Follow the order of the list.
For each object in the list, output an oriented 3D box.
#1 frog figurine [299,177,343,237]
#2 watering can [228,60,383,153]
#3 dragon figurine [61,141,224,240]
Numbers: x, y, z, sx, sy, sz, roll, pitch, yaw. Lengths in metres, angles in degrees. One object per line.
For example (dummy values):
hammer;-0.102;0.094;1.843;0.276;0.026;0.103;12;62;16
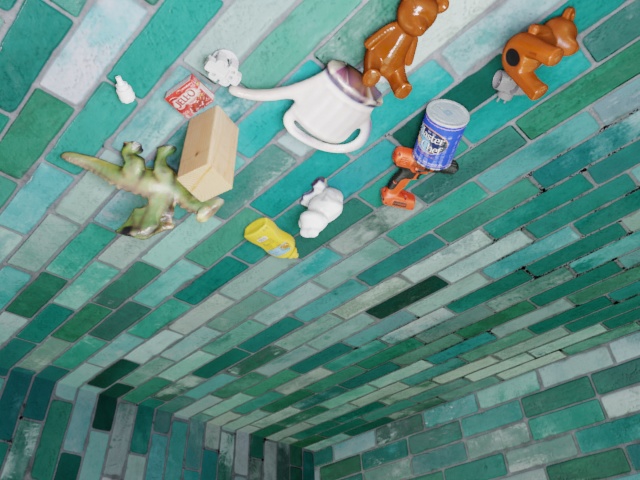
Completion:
frog figurine;0.004;-0.071;1.408;0.136;0.163;0.121;-29;134;28
watering can;-0.010;-0.313;1.160;0.345;0.106;0.220;24;132;-30
dragon figurine;-0.443;-0.114;1.271;0.410;0.248;0.119;1;144;-8
